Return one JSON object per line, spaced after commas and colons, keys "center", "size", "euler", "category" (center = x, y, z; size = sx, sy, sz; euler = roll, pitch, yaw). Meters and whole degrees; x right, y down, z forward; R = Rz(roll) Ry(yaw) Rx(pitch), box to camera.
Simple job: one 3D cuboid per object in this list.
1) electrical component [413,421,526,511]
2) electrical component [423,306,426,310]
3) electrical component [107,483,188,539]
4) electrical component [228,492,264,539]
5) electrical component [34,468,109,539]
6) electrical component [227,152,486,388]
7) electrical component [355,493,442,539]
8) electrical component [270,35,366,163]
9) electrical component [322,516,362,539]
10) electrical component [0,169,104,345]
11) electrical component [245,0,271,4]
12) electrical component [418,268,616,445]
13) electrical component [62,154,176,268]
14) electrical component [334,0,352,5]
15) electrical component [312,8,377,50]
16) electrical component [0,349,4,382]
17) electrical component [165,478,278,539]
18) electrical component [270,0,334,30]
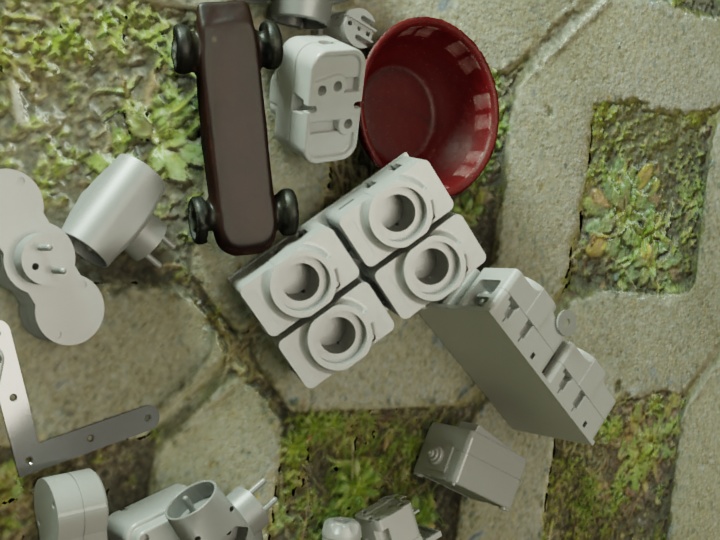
{"center": [0.101, 0.179, 1.014], "size": [0.096, 0.062, 0.061], "euler": [31, 74, -32], "category": "electrical component"}
{"center": [0.040, 0.004, 0.976], "size": [0.077, 0.043, 0.079], "euler": [-27, 107, -32], "category": "electrical component"}
{"center": [-0.143, 0.234, 0.842], "size": [0.078, 0.057, 0.113], "euler": [-21, 103, -34], "category": "electrical component"}
{"center": [-0.099, 0.213, 0.888], "size": [0.035, 0.035, 0.061], "euler": [-13, 96, -35], "category": "electrical component"}
{"center": [-0.225, 0.220, 0.785], "size": [0.074, 0.052, 0.138], "euler": [-6, 95, -35], "category": "electrical component"}
{"center": [0.000, 0.000, 0.895], "size": [0.186, 0.060, 0.105], "euler": [-36, 108, -8], "category": "electrical component"}
{"center": [0.028, 0.242, 0.976], "size": [0.081, 0.042, 0.063], "euler": [-24, 101, -34], "category": "electrical component"}
{"center": [-0.037, -0.144, 0.897], "size": [0.054, 0.059, 0.095], "euler": [-12, 121, -34], "category": "electrical component"}
{"center": [-0.017, 0.251, 0.947], "size": [0.035, 0.035, 0.061], "euler": [3, 91, -36], "category": "electrical component"}
{"center": [-0.228, -0.008, 0.764], "size": [0.052, 0.074, 0.138], "euler": [-38, 112, -29], "category": "electrical component"}
{"center": [-0.089, -0.263, 0.876], "size": [0.043, 0.043, 0.081], "euler": [10, 85, -36], "category": "electrical component"}
{"center": [0.151, 0.077, 1.020], "size": [0.186, 0.105, 0.060], "euler": [50, 64, -26], "category": "electrical component"}
{"center": [-0.175, -0.034, 0.819], "size": [0.079, 0.044, 0.077], "euler": [44, 67, -28], "category": "electrical component"}
{"center": [-0.004, -0.282, 0.934], "size": [0.076, 0.047, 0.065], "euler": [-50, 118, -24], "category": "electrical component"}
{"center": [-0.013, -0.205, 0.931], "size": [0.040, 0.046, 0.040], "euler": [-1, 92, -36], "category": "electrical component"}
{"center": [-0.294, 0.100, 0.730], "size": [0.078, 0.057, 0.113], "euler": [13, 84, -35], "category": "electrical component"}
{"center": [-0.096, 0.190, 0.811], "size": [0.079, 0.043, 0.077], "euler": [-39, 113, -28], "category": "electrical component"}
{"center": [-0.048, -0.230, 0.901], "size": [0.055, 0.055, 0.047], "euler": [7, 91, -36], "category": "electrical component"}
